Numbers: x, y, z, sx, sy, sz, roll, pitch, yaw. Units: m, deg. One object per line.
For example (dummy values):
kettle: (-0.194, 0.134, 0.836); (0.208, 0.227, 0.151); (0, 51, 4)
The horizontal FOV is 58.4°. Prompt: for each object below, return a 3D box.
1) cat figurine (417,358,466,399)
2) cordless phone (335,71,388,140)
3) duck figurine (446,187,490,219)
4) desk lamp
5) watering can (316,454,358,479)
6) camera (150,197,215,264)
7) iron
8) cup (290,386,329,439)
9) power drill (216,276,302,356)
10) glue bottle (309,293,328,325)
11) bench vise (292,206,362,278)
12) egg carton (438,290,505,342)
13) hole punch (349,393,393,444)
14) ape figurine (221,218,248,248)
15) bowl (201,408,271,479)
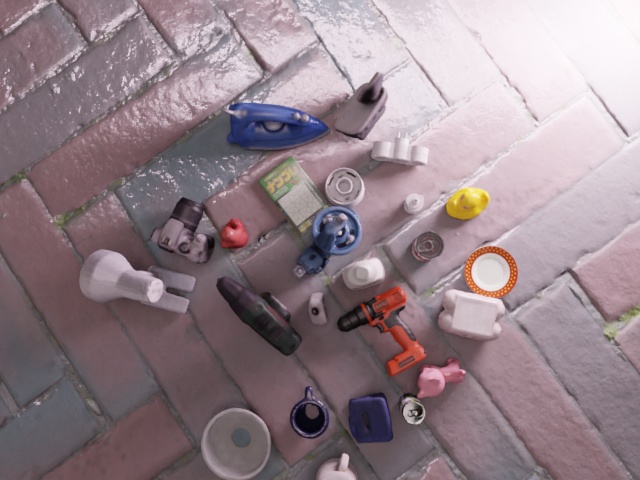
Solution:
cat figurine: (0.279, 0.325, 1.339); (0.128, 0.118, 0.067); (-17, 85, 1)
cordless phone: (0.100, -0.325, 1.366); (0.094, 0.185, 0.148); (31, 88, 5)
duck figurine: (0.362, -0.093, 1.385); (0.104, 0.086, 0.077); (-17, 85, 1)
desk lamp: (-0.423, 0.102, 1.342); (0.203, 0.213, 0.118); (14, 86, 4)
watering can: (0.037, 0.579, 1.292); (0.101, 0.194, 0.173); (-7, 85, 2)
camera: (-0.326, -0.028, 1.405); (0.143, 0.101, 0.137); (23, 87, 4)
iron: (-0.106, -0.291, 1.395); (0.258, 0.141, 0.119); (1, 85, 3)
cup: (-0.023, 0.401, 1.359); (0.091, 0.095, 0.118); (-4, 85, 3)
power drill: (-0.134, 0.170, 1.326); (0.229, 0.208, 0.075); (42, 89, 5)
glue bottle: (-0.007, 0.163, 1.338); (0.037, 0.173, 0.078); (-9, 85, 2)
bench vise: (0.023, 0.010, 1.325); (0.121, 0.220, 0.207); (25, 87, 5)
egg carton: (0.361, 0.182, 1.371); (0.150, 0.069, 0.107); (11, 86, 4)
hole punch: (0.118, 0.426, 1.352); (0.101, 0.091, 0.109); (-13, 85, 2)
ape figurine: (-0.217, -0.013, 1.403); (0.076, 0.092, 0.078); (42, 89, 5)
bowl: (-0.195, 0.481, 1.371); (0.167, 0.075, 0.167); (0, 85, 3)
